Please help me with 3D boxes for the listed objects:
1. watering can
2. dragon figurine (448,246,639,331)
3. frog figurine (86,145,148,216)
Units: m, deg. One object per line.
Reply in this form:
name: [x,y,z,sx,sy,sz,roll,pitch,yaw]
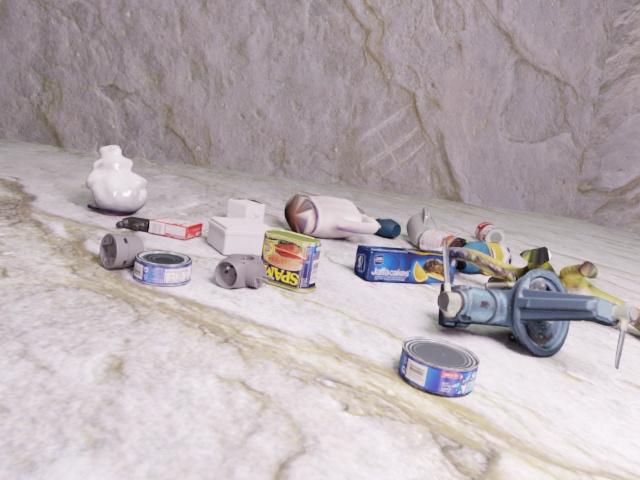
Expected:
watering can: [0.004,-0.069,1.371,0.224,0.103,0.351,3,13,-30]
dragon figurine: [0.444,0.097,0.972,0.241,0.122,0.414,23,3,-33]
frog figurine: [-0.475,-0.140,1.213,0.137,0.158,0.124,6,11,-20]
